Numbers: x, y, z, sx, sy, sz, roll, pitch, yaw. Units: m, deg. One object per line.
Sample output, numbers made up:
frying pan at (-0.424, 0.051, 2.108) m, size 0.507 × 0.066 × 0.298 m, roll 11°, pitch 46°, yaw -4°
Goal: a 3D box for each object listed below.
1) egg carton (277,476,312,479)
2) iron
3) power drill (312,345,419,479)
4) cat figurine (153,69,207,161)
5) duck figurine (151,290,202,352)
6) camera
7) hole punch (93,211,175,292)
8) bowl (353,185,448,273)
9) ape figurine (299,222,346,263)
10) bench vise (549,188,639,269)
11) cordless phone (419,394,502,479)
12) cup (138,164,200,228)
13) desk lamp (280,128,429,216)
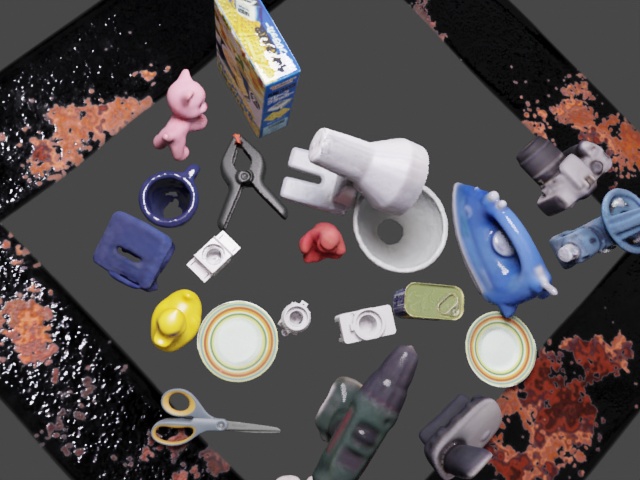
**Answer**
egg carton at (-0.028, 0.443, 0.884) m, size 0.107 × 0.069 × 0.150 m, roll 1°, pitch 79°, yaw -9°
iron at (0.316, -0.002, 0.989) m, size 0.119 × 0.141 × 0.258 m, roll -26°, pitch 84°, yaw -13°
power drill at (0.058, 0.261, 0.861) m, size 0.075 × 0.208 × 0.230 m, roll 30°, pitch 76°, yaw -2°
cat figurine at (-0.230, -0.211, 0.952) m, size 0.067 × 0.117 × 0.128 m, roll 25°, pitch 76°, yaw -3°
duck figurine at (-0.229, 0.126, 0.903) m, size 0.077 × 0.086 × 0.105 m, roll 28°, pitch 76°, yaw -3°
camera at (0.446, -0.139, 1.057) m, size 0.137 × 0.100 × 0.143 m, roll 46°, pitch 76°, yaw 1°
hole punch at (-0.294, 0.021, 0.910) m, size 0.108 × 0.091 × 0.101 m, roll 28°, pitch 76°, yaw -3°
bowl at (0.133, -0.020, 0.996) m, size 0.167 × 0.074 × 0.167 m, roll 2°, pitch 79°, yaw -9°
ape figurine at (0.009, 0.003, 0.963) m, size 0.078 × 0.092 × 0.076 m, roll 26°, pitch 76°, yaw -3°
bench vise at (0.520, -0.012, 0.984) m, size 0.121 × 0.219 × 0.207 m, roll 45°, pitch 76°, yaw 2°
cordless phone at (0.244, 0.314, 0.894) m, size 0.148 × 0.185 × 0.094 m, roll -43°, pitch 88°, yaw -14°
cup at (-0.235, -0.068, 0.935) m, size 0.091 × 0.095 × 0.118 m, roll 35°, pitch 76°, yaw -1°
desk lamp at (0.049, -0.107, 0.928) m, size 0.203 × 0.213 × 0.118 m, roll 14°, pitch 77°, yaw -6°
